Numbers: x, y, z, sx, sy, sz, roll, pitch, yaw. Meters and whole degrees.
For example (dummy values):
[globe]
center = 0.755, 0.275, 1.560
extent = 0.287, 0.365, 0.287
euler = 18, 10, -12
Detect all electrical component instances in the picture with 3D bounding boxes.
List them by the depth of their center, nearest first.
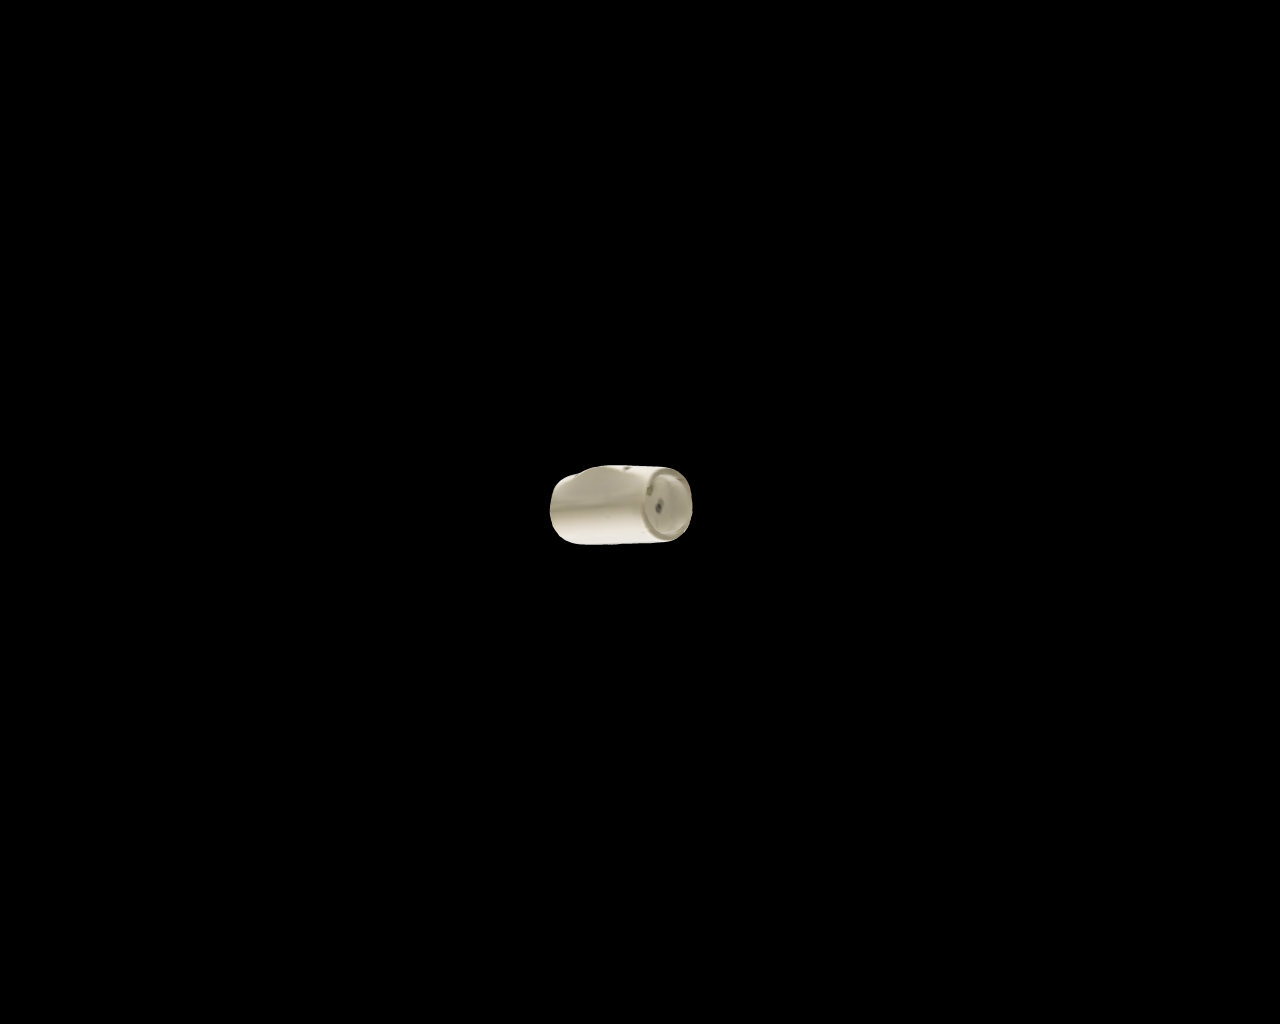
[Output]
[electrical component]
center = 0.001, -0.003, 0.650
extent = 0.077, 0.043, 0.079
euler = -4, -6, 43
